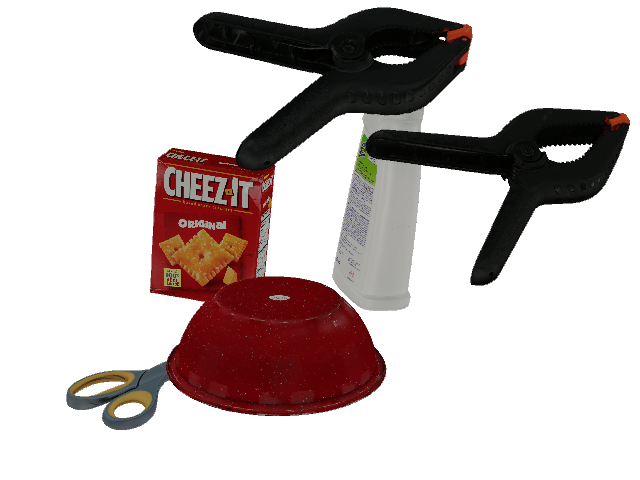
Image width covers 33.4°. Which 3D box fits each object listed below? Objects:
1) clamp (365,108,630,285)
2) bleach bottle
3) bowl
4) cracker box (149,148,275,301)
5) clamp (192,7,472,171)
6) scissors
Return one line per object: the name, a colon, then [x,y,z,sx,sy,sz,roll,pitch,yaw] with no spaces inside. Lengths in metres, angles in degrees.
clamp: [0.161,-0.049,0.837,0.209,0.165,0.036,-15,-37,-15]
bleach bottle: [0.071,-0.058,1.143,0.068,0.251,0.103,-1,22,-25]
bowl: [-0.031,0.067,0.774,0.162,0.055,0.162,2,18,-1]
cracker box: [-0.162,-0.016,1.579,0.164,0.214,0.072,10,20,10]
clamp: [0.013,-0.096,0.645,0.171,0.120,0.039,-6,-28,-5]
scissors: [-0.150,0.141,1.062,0.201,0.016,0.096,-12,31,-30]
